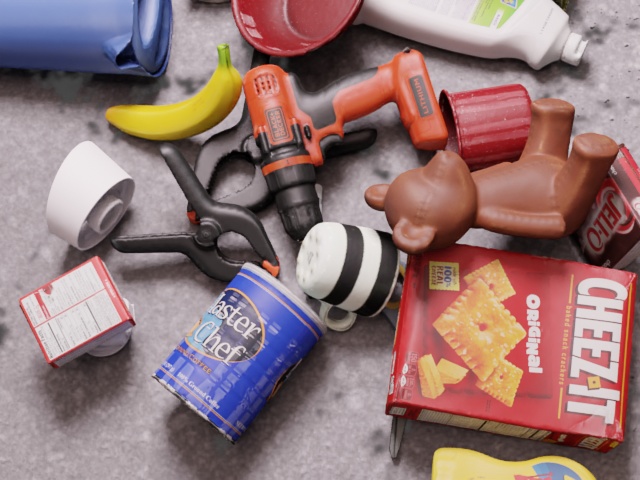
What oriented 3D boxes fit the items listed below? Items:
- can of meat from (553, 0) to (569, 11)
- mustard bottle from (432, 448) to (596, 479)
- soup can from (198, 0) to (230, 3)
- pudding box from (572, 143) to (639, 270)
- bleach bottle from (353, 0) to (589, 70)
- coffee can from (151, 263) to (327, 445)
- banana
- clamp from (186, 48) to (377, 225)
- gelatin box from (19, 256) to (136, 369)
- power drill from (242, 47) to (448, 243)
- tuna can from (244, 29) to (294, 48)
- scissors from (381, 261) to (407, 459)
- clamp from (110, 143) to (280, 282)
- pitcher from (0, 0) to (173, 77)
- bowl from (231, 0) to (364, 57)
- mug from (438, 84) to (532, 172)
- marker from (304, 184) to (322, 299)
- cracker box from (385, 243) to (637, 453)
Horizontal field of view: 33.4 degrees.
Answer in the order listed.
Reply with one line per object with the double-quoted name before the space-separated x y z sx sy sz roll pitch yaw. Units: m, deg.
"can of meat" 0.235 -0.304 1.150 0.102 0.057 0.084 24 72 13
"mustard bottle" 0.195 0.243 0.960 0.191 0.058 0.096 3 69 7
"soup can" -0.119 -0.325 1.187 0.068 0.068 0.102 -1 70 5
"pudding box" 0.277 -0.026 1.016 0.039 0.113 0.090 -20 69 -15
"bleach bottle" 0.158 -0.237 1.132 0.251 0.068 0.102 24 78 11
"coffee can" -0.076 0.107 1.012 0.103 0.103 0.140 36 78 16
"banana" -0.143 -0.139 1.105 0.198 0.037 0.069 -21 99 38
"clamp" -0.068 -0.103 1.116 0.210 0.036 0.164 -40 80 -6
"gelatin box" -0.232 0.070 1.017 0.089 0.030 0.073 -30 72 -5
"power drill" 0.029 -0.104 1.071 0.187 0.057 0.184 -15 84 -5
"tuna can" -0.048 -0.249 1.171 0.086 0.034 0.086 -2 70 5
"scissors" 0.072 0.102 1.043 0.096 0.016 0.201 24 74 11
"clamp" -0.113 -0.019 1.067 0.171 0.039 0.120 19 106 -5
"pitcher" -0.286 -0.250 1.155 0.243 0.149 0.145 2 95 10
"bowl" -0.011 -0.258 1.105 0.162 0.055 0.162 -7 76 27
"mug" 0.167 -0.118 1.082 0.081 0.093 0.117 -9 34 -3
"marker" -0.007 0.001 1.086 0.020 0.020 0.121 -2 71 5
"cracker box" 0.178 0.097 0.996 0.213 0.072 0.164 9 72 3
